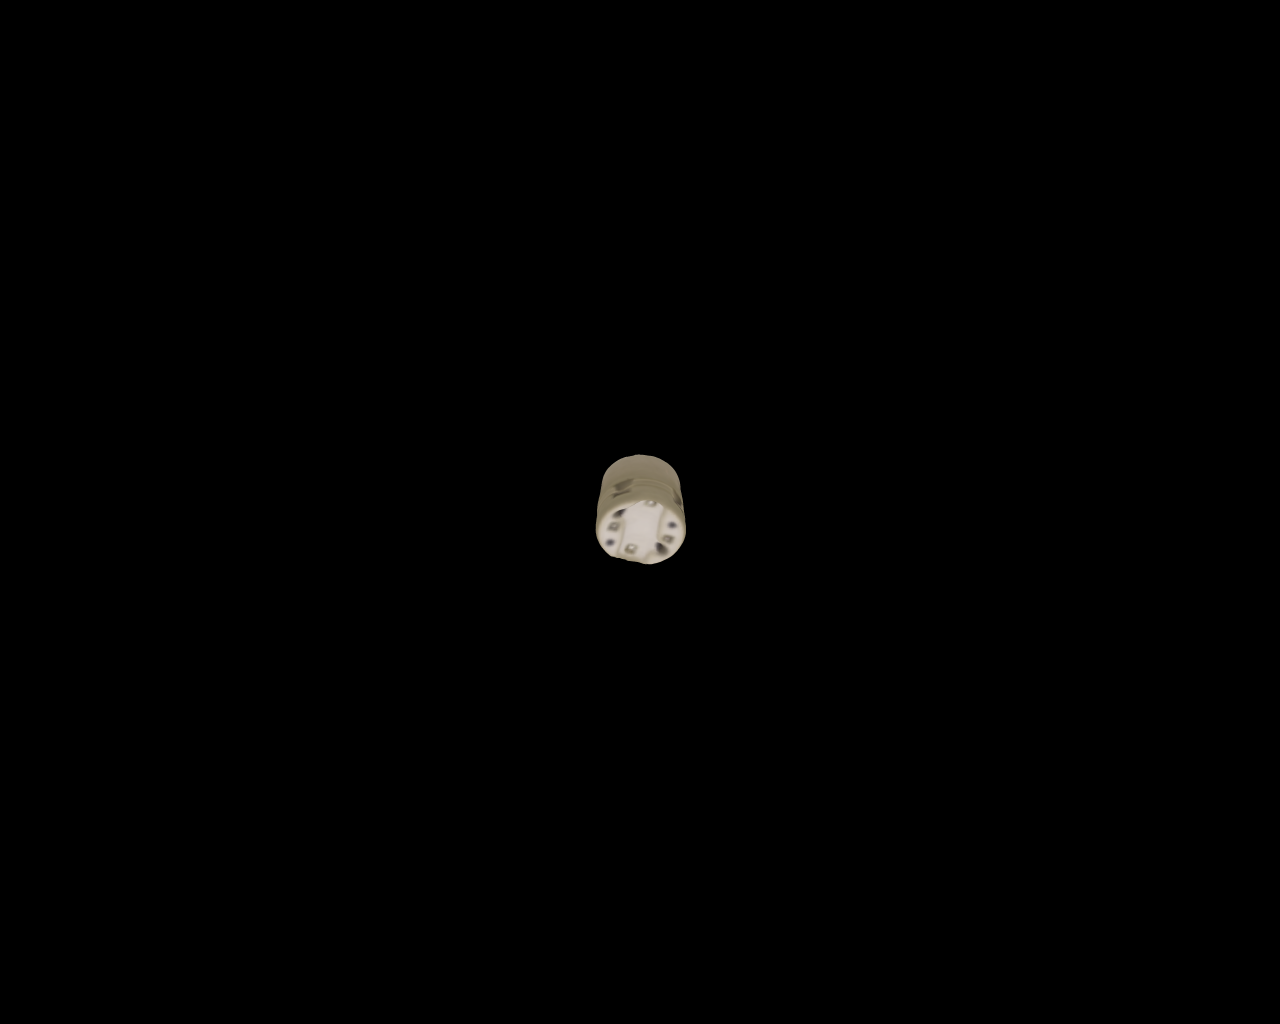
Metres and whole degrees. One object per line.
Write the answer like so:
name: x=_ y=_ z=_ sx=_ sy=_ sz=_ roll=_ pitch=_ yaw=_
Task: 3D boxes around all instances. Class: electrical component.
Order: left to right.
electrical component: x=0.001 y=-0.003 z=0.650 sx=0.055 sy=0.055 sz=0.047 roll=0 pitch=43 yaw=0
